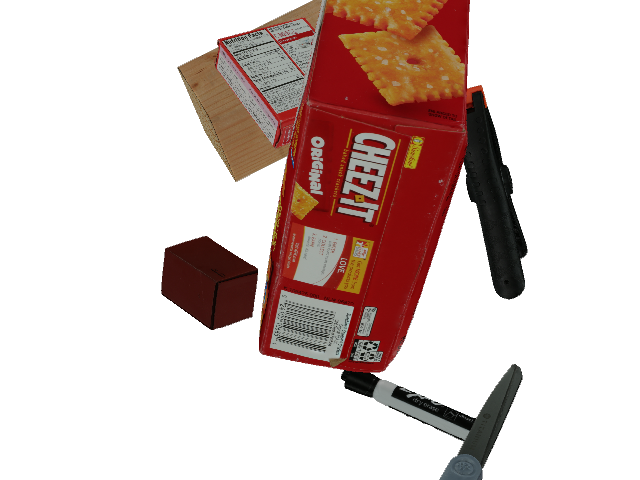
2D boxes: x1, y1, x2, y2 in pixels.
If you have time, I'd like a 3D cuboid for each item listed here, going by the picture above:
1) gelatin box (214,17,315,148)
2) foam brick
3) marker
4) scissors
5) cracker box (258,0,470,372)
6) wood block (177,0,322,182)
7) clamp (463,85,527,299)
[{"bbox_3d":[-0.022,-0.112,0.749,0.073,0.089,0.030,-22,-30,-27],"label":"gelatin box"},{"bbox_3d":[-0.104,0.039,0.992,0.052,0.051,0.078,-17,36,-42],"label":"foam brick"},{"bbox_3d":[0.070,0.121,0.775,0.121,0.020,0.020,22,8,19],"label":"marker"},{"bbox_3d":[0.087,0.137,0.561,0.096,0.016,0.201,26,44,33],"label":"scissors"},{"bbox_3d":[0.027,-0.067,0.527,0.072,0.213,0.164,11,-44,-1],"label":"cracker box"},{"bbox_3d":[-0.017,-0.155,1.016,0.206,0.090,0.091,-27,-41,-7],"label":"wood block"},{"bbox_3d":[0.140,-0.037,0.873,0.039,0.171,0.120,-18,20,11],"label":"clamp"}]
